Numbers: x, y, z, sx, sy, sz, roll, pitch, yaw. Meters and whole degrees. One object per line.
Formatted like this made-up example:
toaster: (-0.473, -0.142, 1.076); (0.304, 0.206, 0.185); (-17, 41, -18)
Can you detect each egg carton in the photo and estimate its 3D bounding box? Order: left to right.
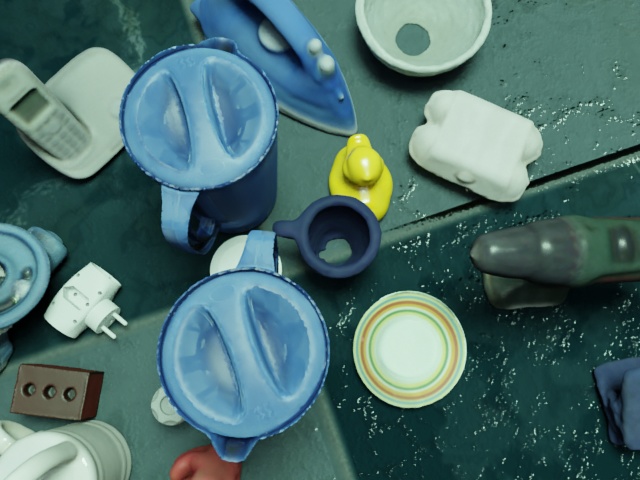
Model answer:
egg carton: (0.187, -0.113, 0.693); (0.150, 0.069, 0.107); (24, 79, 3)

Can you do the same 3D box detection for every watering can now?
watering can: (-0.250, 0.235, 0.545); (0.173, 0.194, 0.101); (17, 78, 2)

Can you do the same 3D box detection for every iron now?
iron: (-0.042, -0.239, 0.676); (0.119, 0.141, 0.258); (-44, 83, -9)

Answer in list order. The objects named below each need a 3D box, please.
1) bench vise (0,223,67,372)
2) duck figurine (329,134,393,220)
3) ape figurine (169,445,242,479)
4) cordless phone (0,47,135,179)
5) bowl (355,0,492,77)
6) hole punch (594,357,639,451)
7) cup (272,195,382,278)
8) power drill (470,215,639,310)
bench vise: (-0.350, 0.068, 0.563); (0.121, 0.220, 0.207); (13, 78, 1)
duck figurine: (0.050, -0.074, 0.672); (0.077, 0.086, 0.104); (-9, 79, -3)
ape figurine: (-0.118, 0.252, 0.597); (0.076, 0.092, 0.078); (-37, 81, -8)
cordless phone: (-0.275, -0.160, 0.630); (0.094, 0.185, 0.148); (37, 80, 6)
bowl: (0.125, -0.273, 0.721); (0.167, 0.075, 0.167); (0, 78, -1)
hole punch: (0.376, 0.179, 0.627); (0.108, 0.091, 0.101); (-9, 79, -3)
cup: (0.006, 0.002, 0.651); (0.117, 0.095, 0.092); (7, 78, 0)
power drill: (0.245, 0.025, 0.595); (0.229, 0.208, 0.075); (-5, 78, -2)
